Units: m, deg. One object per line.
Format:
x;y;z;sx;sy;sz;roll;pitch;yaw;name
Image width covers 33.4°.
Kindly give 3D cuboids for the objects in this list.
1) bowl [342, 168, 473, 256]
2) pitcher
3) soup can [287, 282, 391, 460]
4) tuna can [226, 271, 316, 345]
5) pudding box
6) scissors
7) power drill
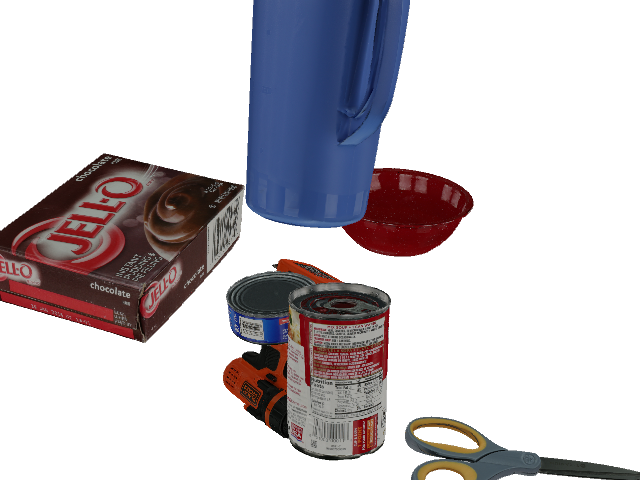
0.083;-0.026;1.167;0.162;0.055;0.162;3;25;-2;bowl
0.005;-0.136;0.907;0.145;0.243;0.149;9;15;11;pitcher
0.012;0.086;0.712;0.068;0.102;0.068;1;15;0;soup can
-0.044;0.063;1.001;0.086;0.034;0.086;-3;26;1;tuna can
-0.103;0.000;0.552;0.090;0.039;0.113;14;31;17;pudding box
0.163;0.200;0.898;0.202;0.016;0.096;16;41;15;scissors
-0.026;0.128;1.222;0.057;0.188;0.185;15;10;-46;power drill
